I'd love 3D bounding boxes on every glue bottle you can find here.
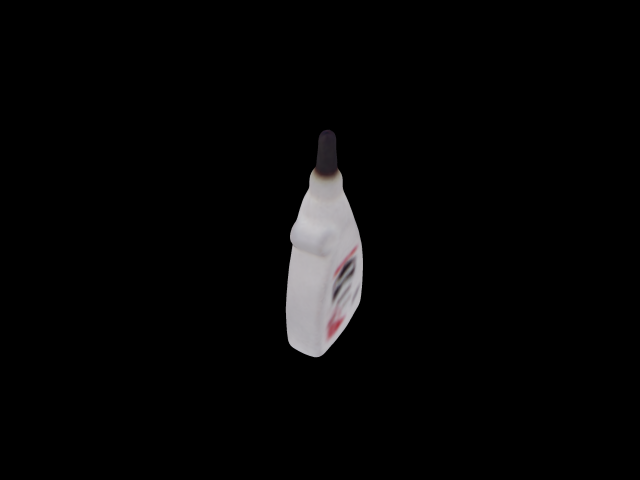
[{"bbox_3d":[0.004,0.001,0.400,0.037,0.173,0.078,18,44,20],"label":"glue bottle"}]
